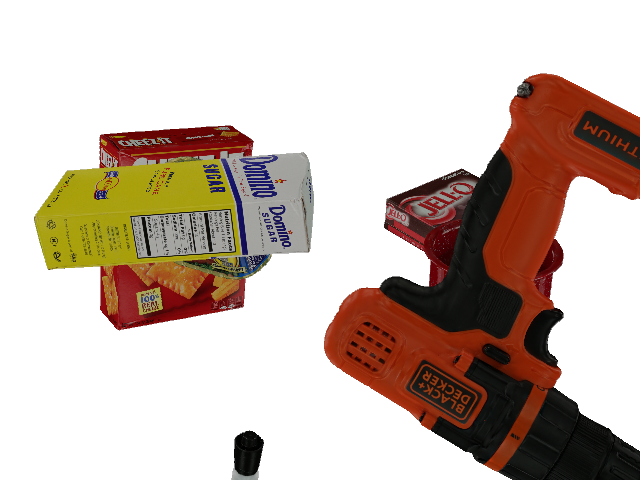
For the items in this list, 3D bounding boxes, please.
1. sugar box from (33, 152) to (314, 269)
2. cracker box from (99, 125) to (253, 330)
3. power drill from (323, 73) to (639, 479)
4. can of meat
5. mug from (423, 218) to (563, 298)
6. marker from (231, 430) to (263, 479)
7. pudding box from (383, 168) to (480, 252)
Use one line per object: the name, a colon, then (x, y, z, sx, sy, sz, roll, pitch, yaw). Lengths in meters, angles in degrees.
sugar box: (-0.094, -0.022, 0.723, 0.176, 0.048, 0.093, -7, 24, 4)
cracker box: (-0.165, -0.016, 1.220, 0.163, 0.214, 0.072, -8, 25, -30)
power drill: (0.118, 0.027, 0.528, 0.184, 0.188, 0.057, 30, 8, 5)
can of meat: (-0.097, -0.018, 0.937, 0.102, 0.084, 0.057, 15, 45, 32)
mug: (0.112, 0.035, 0.742, 0.093, 0.081, 0.117, -6, 29, -12)
marker: (-0.052, 0.174, 0.705, 0.020, 0.121, 0.020, 6, 31, -4)
pudding box: (0.131, -0.024, 1.030, 0.113, 0.039, 0.090, -21, 41, -38)
